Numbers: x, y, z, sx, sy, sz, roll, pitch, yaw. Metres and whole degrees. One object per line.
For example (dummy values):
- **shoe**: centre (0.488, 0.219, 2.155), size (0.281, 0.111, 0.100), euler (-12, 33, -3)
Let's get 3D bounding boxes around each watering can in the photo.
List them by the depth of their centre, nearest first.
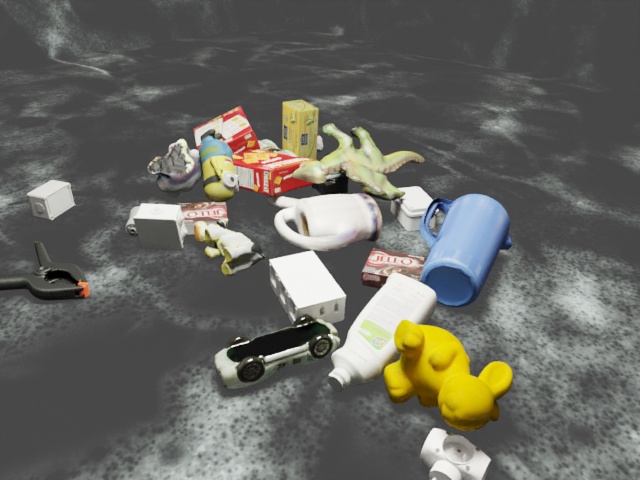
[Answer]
- **watering can**: centre (0.003, -0.058, 1.147), size (0.225, 0.102, 0.353), euler (-7, 23, -15)

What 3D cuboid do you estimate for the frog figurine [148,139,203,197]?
- **frog figurine**: centre (-0.351, -0.169, 1.309), size (0.123, 0.157, 0.139), euler (23, 76, 3)

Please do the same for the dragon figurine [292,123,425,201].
- **dragon figurine**: centre (0.126, -0.166, 1.255), size (0.410, 0.119, 0.248), euler (3, 41, -21)
